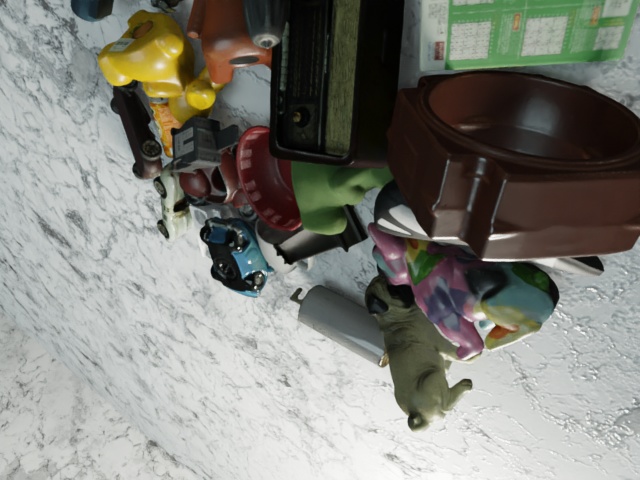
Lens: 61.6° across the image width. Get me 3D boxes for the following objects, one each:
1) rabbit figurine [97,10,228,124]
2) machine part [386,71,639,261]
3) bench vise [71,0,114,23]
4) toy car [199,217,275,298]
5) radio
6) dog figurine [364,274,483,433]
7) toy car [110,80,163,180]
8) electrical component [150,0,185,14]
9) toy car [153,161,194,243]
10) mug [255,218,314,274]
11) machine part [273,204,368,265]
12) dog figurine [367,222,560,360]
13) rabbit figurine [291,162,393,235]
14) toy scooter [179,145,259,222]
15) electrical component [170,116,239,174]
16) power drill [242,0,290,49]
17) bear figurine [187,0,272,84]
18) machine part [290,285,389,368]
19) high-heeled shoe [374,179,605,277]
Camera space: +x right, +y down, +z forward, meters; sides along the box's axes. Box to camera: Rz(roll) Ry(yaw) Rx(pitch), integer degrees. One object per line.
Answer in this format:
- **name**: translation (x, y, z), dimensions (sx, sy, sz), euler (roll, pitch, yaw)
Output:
- **rabbit figurine**: translation (-0.210, -0.246, 0.805), dimensions (0.163, 0.122, 0.173), euler (7, 146, 26)
- **machine part**: translation (0.172, -0.076, 0.470), dimensions (0.201, 0.201, 0.087), euler (-2, 127, -10)
- **bench vise**: translation (-0.347, -0.428, 0.734), dimensions (0.240, 0.129, 0.223), euler (50, 158, -3)
- **toy car**: translation (-0.139, 0.016, 0.956), dimensions (0.109, 0.103, 0.161), euler (10, 130, 33)
- **radio**: translation (0.014, -0.193, 0.569), dimensions (0.131, 0.073, 0.229), euler (10, 99, 40)
- **dog figurine**: translation (0.120, 0.160, 0.789), dimensions (0.190, 0.172, 0.121), euler (41, 132, -4)
- **toy car**: translation (-0.324, -0.203, 0.952), dimensions (0.089, 0.053, 0.202), euler (-45, 64, 58)
- **electrical component**: translation (-0.201, -0.358, 0.729), dimensions (0.102, 0.045, 0.078), euler (-20, 109, 50)
- **toy car**: translation (-0.272, -0.071, 1.031), dimensions (0.056, 0.073, 0.201), euler (34, 141, 18)
- **mug**: translation (-0.052, 0.012, 0.897), dimensions (0.110, 0.081, 0.107), euler (31, 151, 19)
- **machine part**: translation (-0.002, -0.002, 0.811), dimensions (0.139, 0.039, 0.084), euler (-22, 119, 6)
- **dog figurine**: translation (0.164, 0.035, 0.683), dimensions (0.219, 0.108, 0.191), euler (49, 144, 2)
- **rabbit figurine**: translation (0.059, -0.098, 0.685), dimensions (0.170, 0.121, 0.158), euler (0, 118, 22)
- **toy scooter**: translation (-0.168, -0.112, 0.896), dimensions (0.184, 0.075, 0.135), euler (19, 133, 28)
- **electrical component**: translation (-0.178, -0.147, 0.821), dimensions (0.119, 0.047, 0.074), euler (-5, 85, 44)
- **power drill**: translation (-0.002, -0.315, 0.489), dimensions (0.207, 0.086, 0.232), euler (-22, 70, 44)
- **bear figurine**: translation (-0.108, -0.305, 0.651), dimensions (0.132, 0.120, 0.195), euler (-17, -84, -87)
- **machine part**: translation (0.050, 0.143, 0.909), dimensions (0.243, 0.079, 0.079), euler (25, 138, 25)
- **high-heeled shoe**: translation (0.184, 0.000, 0.615), dimensions (0.249, 0.086, 0.145), euler (35, 136, -7)
